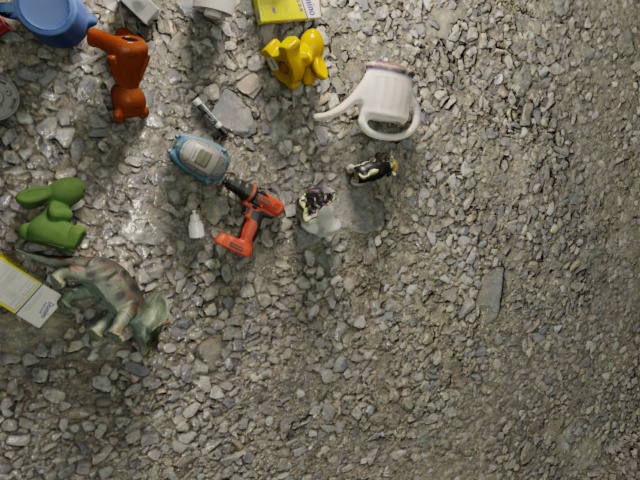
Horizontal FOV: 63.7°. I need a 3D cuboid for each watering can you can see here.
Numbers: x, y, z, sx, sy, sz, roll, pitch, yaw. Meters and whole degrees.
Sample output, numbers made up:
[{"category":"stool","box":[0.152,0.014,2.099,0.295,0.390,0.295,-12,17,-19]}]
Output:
[{"category":"watering can","box":[0.152,-0.408,1.480,0.347,0.104,0.223,5,95,-26]}]

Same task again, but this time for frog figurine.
[{"category":"frog figurine","box":[0.005,-0.075,1.483,0.139,0.123,0.156,-57,152,-15]}]
